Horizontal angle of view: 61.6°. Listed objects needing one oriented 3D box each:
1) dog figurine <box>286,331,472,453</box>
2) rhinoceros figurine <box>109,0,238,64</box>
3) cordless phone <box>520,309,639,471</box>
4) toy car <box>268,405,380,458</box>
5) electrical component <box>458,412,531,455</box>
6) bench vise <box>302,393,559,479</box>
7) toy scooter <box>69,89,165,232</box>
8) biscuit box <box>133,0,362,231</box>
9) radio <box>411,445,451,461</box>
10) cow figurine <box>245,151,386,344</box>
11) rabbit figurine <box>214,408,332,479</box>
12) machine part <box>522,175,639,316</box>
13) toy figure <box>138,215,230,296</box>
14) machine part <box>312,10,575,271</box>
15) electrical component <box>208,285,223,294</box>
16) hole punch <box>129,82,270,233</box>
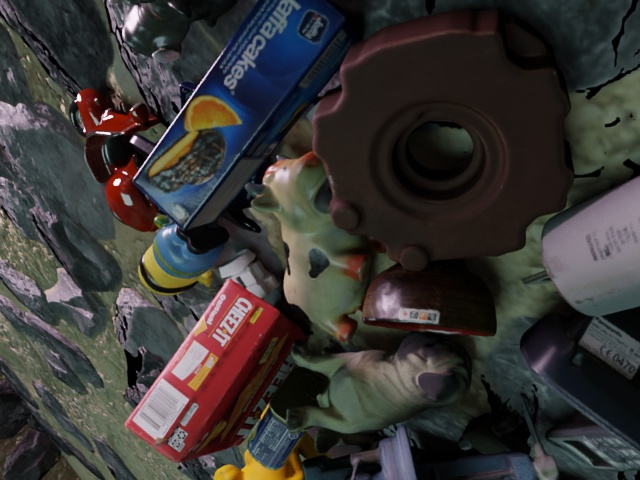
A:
[{"bbox_3d":[0.081,0.166,0.583,0.191,0.121,0.172,-11,158,23],"label":"dog figurine"},{"bbox_3d":[-0.075,-0.195,0.382,0.190,0.112,0.073,-24,108,41],"label":"rhinoceros figurine"},{"bbox_3d":[0.216,0.134,0.444,0.147,0.089,0.184,36,156,11],"label":"cordless phone"},{"bbox_3d":[0.019,0.259,0.735,0.202,0.053,0.089,42,117,2],"label":"toy car"},{"bbox_3d":[0.190,0.218,0.575,0.063,0.021,0.094,40,140,7],"label":"electrical component"},{"bbox_3d":[0.101,0.238,0.521,0.241,0.129,0.223,-13,157,5],"label":"bench vise"},{"bbox_3d":[-0.217,-0.095,0.626,0.135,0.075,0.183,-7,113,44],"label":"toy scooter"},{"bbox_3d":[-0.057,-0.101,0.414,0.063,0.059,0.202,43,108,5],"label":"biscuit box"},{"bbox_3d":[0.193,0.316,0.603,0.230,0.073,0.131,1,135,40],"label":"radio"},{"bbox_3d":[-0.001,-0.002,0.510,0.127,0.085,0.194,23,139,19],"label":"cow figurine"},{"bbox_3d":[-0.054,0.318,0.793,0.122,0.173,0.162,0,167,43],"label":"rabbit figurine"},{"bbox_3d":[0.219,-0.013,0.305,0.079,0.079,0.243,50,141,-6],"label":"machine part"},{"bbox_3d":[-0.171,0.014,0.656,0.180,0.089,0.082,-36,64,61],"label":"toy figure"},{"bbox_3d":[0.081,-0.061,0.363,0.180,0.056,0.179,8,124,12],"label":"machine part"},{"bbox_3d":[-0.113,0.101,0.729,0.078,0.045,0.102,-5,127,11],"label":"electrical component"},{"bbox_3d":[-0.109,-0.083,0.544,0.142,0.092,0.115,28,165,17],"label":"hole punch"}]
